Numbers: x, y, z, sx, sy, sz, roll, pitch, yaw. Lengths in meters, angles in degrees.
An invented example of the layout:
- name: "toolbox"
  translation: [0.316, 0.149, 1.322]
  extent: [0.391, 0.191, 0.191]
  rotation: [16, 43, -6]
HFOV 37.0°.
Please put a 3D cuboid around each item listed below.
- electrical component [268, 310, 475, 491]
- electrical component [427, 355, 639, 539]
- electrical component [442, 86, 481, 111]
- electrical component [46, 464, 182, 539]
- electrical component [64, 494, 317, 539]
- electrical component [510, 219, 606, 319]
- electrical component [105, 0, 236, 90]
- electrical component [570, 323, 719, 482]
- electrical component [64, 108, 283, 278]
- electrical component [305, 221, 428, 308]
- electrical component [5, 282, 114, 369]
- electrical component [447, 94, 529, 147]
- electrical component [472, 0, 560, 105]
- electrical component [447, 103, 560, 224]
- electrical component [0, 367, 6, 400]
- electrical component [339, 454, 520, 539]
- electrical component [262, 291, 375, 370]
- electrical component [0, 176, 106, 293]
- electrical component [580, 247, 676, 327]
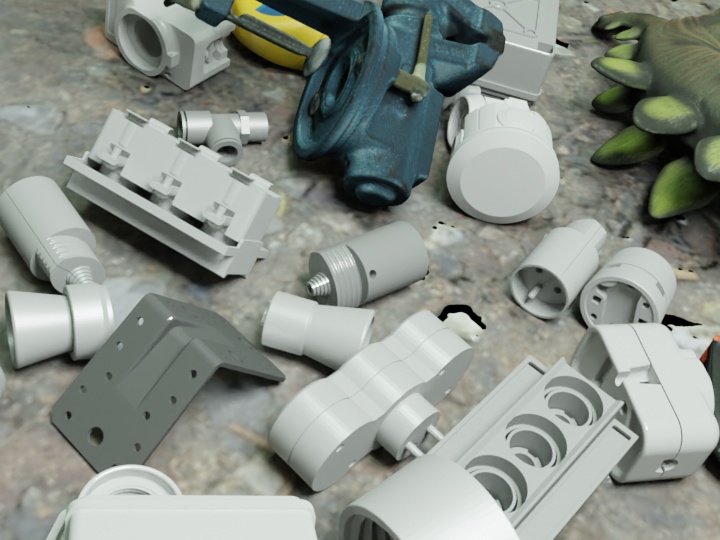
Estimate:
- name: "electrical component"
  translation: [0.021, 0.084, 0.621]
  extent: [0.074, 0.052, 0.138]
  rotation: [41, 50, 22]
- name: "electrical component"
  translation: [0.090, 0.112, 0.606]
  extent: [0.079, 0.063, 0.121]
  rotation: [38, 48, 19]
- name: "electrical component"
  translation: [0.067, -0.145, 0.869]
  extent: [0.061, 0.035, 0.035]
  rotation: [2, 47, -18]
- name: "electrical component"
  translation: [-0.114, 0.133, 0.530]
  extent: [0.078, 0.057, 0.058]
  rotation: [18, 45, 1]
- name: "electrical component"
  translation: [-0.077, 0.158, 0.475]
  extent: [0.109, 0.108, 0.056]
  rotation: [3, 23, -13]
- name: "electrical component"
  translation: [0.142, -0.006, 0.750]
  extent: [0.043, 0.043, 0.081]
  rotation: [33, 47, 15]
- name: "electrical component"
  translation: [-0.150, -0.185, 0.831]
  extent: [0.089, 0.050, 0.056]
  rotation: [34, 47, 17]
- name: "electrical component"
  translation: [0.179, 0.081, 0.669]
  extent: [0.059, 0.053, 0.095]
  rotation: [-1, 47, -17]
- name: "electrical component"
  translation: [-0.117, -0.051, 0.694]
  extent: [0.121, 0.063, 0.079]
  rotation: [29, 6, 12]
- name: "electrical component"
  translation: [0.000, 0.000, 0.702]
  extent: [0.081, 0.043, 0.043]
  rotation: [-21, 56, -32]
- name: "electrical component"
  translation: [-0.173, 0.031, 0.620]
  extent: [0.055, 0.045, 0.045]
  rotation: [-6, 49, -23]
- name: "electrical component"
  translation: [0.101, -0.109, 0.837]
  extent: [0.055, 0.048, 0.066]
  rotation: [10, 45, -18]
- name: "electrical component"
  translation: [0.111, -0.205, 0.923]
  extent: [0.109, 0.056, 0.108]
  rotation: [16, 45, -1]
- name: "electrical component"
  translation: [0.104, -0.078, 0.783]
  extent: [0.080, 0.080, 0.051]
  rotation: [13, 40, -4]
- name: "electrical component"
  translation: [-0.220, 0.068, 0.565]
  extent: [0.055, 0.055, 0.047]
  rotation: [18, 41, 1]
- name: "electrical component"
  translation: [0.031, 0.151, 0.524]
  extent: [0.060, 0.108, 0.108]
  rotation: [-23, 57, -26]
- name: "electrical component"
  translation: [-0.028, 0.037, 0.660]
  extent: [0.065, 0.044, 0.044]
  rotation: [16, 45, 5]
- name: "electrical component"
  translation: [-0.187, -0.016, 0.662]
  extent: [0.043, 0.043, 0.081]
  rotation: [-22, 56, -32]
- name: "electrical component"
  translation: [0.185, 0.017, 0.734]
  extent: [0.055, 0.055, 0.047]
  rotation: [32, 43, 14]
